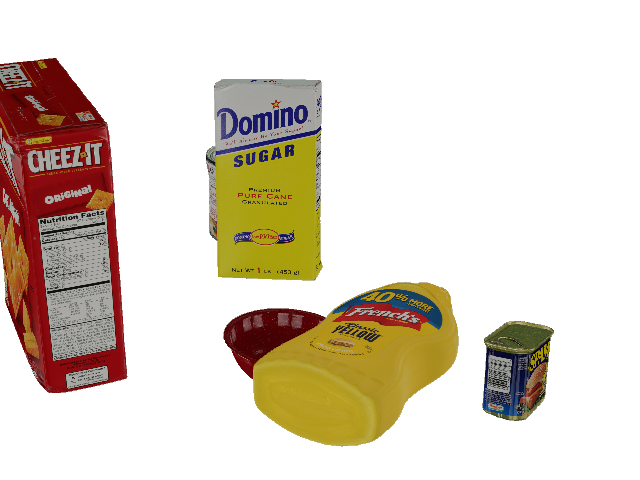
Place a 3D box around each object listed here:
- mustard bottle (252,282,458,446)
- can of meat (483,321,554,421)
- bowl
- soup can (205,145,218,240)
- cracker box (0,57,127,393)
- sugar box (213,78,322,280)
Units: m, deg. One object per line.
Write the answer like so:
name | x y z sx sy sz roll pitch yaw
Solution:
mustard bottle | 0.043 0.074 0.751 0.096 0.058 0.191 10 23 31
can of meat | 0.219 0.145 1.192 0.058 0.084 0.101 9 15 28
bowl | -0.044 0.146 1.363 0.162 0.055 0.162 4 23 -2
soup can | -0.099 -0.056 1.245 0.068 0.102 0.068 -1 28 0
cracker box | -0.210 -0.014 0.828 0.072 0.214 0.164 -11 29 -23
sugar box | -0.046 -0.055 0.954 0.093 0.176 0.048 1 16 7
